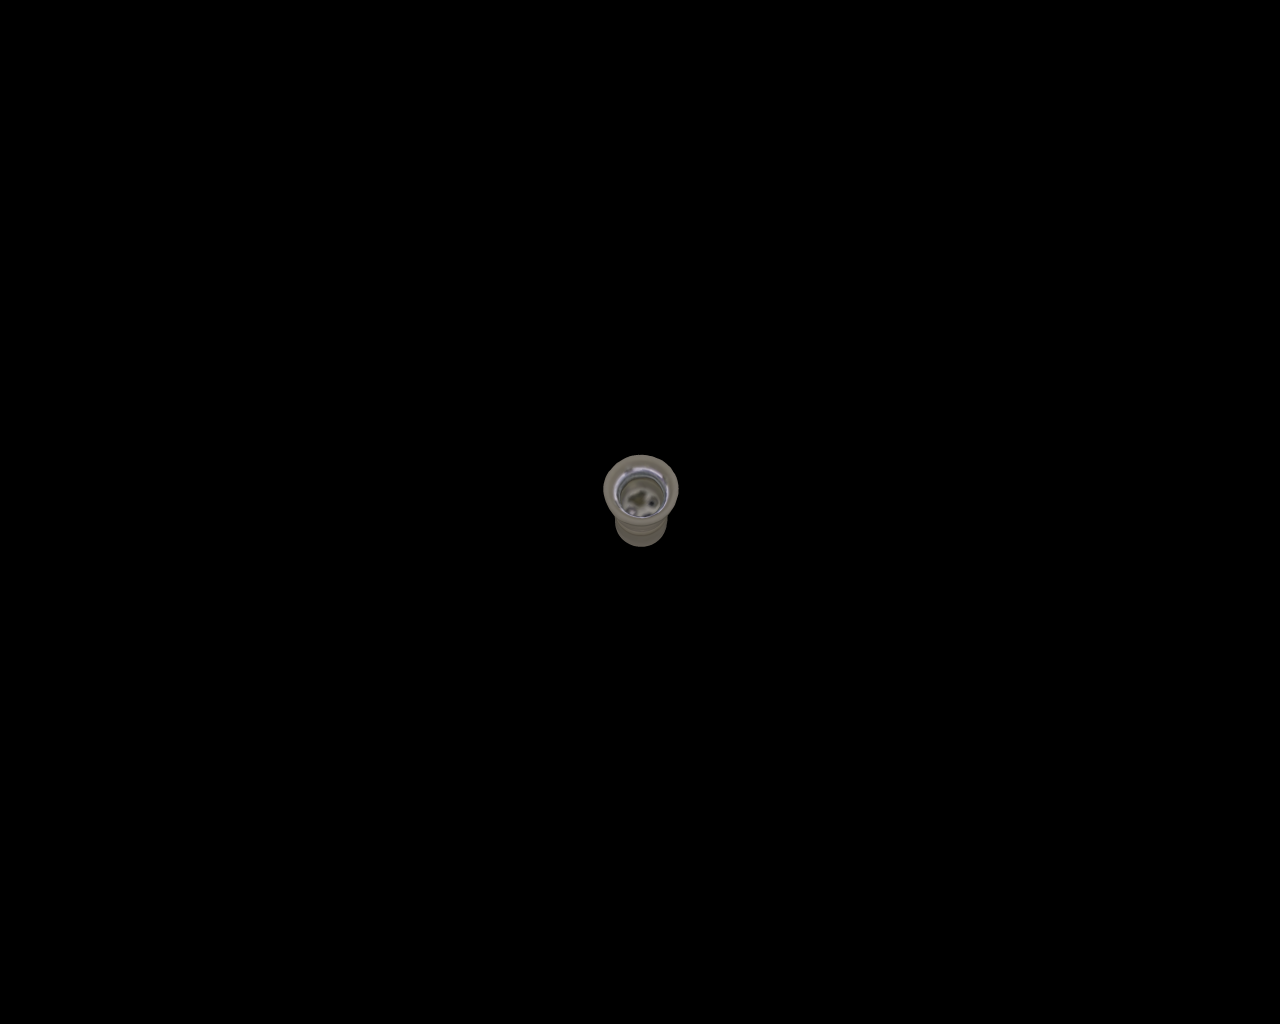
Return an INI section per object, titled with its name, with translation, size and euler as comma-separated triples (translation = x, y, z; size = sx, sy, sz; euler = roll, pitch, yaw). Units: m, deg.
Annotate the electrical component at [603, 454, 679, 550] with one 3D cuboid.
[electrical component]
translation = 0.001, -0.003, 0.650
size = 0.044, 0.044, 0.065
euler = 0, -20, 0
